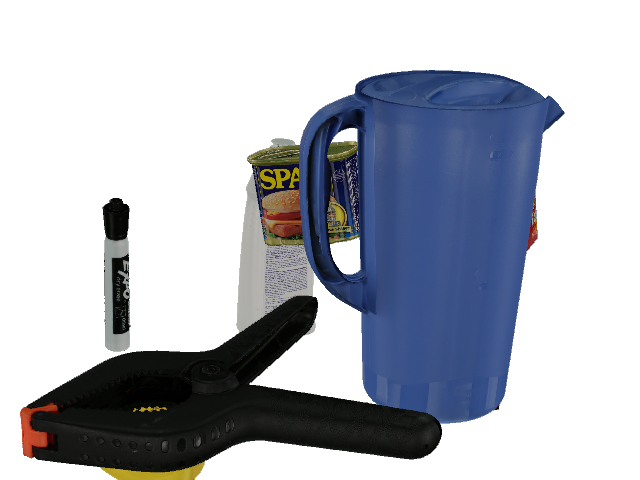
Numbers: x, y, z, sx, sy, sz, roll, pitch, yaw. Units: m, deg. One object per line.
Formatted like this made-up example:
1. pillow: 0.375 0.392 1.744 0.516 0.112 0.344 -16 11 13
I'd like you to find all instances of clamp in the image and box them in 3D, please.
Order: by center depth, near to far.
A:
1. clamp: -0.059 0.081 0.592 0.209 0.036 0.165 -5 24 -18

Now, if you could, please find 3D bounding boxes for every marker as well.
1. marker: -0.149 0.026 0.782 0.020 0.121 0.020 4 26 -2

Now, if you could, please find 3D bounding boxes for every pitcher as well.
1. pitcher: 0.077 0.004 0.765 0.149 0.243 0.144 12 22 27

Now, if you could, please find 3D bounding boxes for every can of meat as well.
1. can of meat: -0.010 -0.042 0.983 0.102 0.084 0.057 -1 17 24

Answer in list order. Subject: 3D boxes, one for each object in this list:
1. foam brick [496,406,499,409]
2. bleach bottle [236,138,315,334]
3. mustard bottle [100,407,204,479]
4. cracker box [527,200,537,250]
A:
1. foam brick: 0.124 0.103 0.925 0.051 0.078 0.053 -3 17 -20
2. bleach bottle: -0.048 -0.002 1.323 0.102 0.251 0.068 -9 24 -34
3. mustard bottle: -0.133 0.172 1.040 0.096 0.058 0.191 7 18 16
4. cracker box: 0.172 -0.046 1.151 0.072 0.164 0.213 3 20 26
